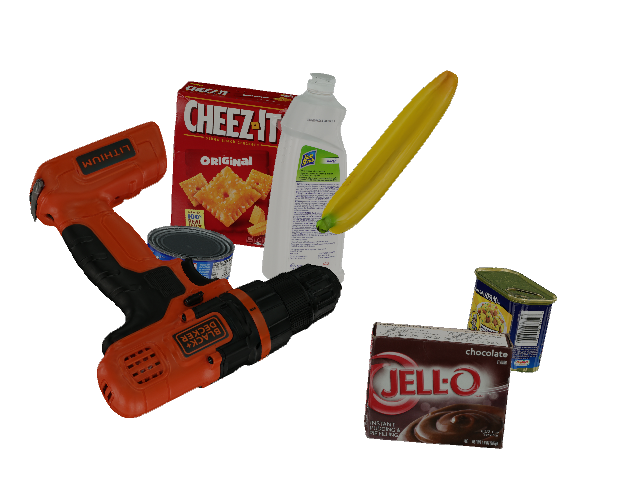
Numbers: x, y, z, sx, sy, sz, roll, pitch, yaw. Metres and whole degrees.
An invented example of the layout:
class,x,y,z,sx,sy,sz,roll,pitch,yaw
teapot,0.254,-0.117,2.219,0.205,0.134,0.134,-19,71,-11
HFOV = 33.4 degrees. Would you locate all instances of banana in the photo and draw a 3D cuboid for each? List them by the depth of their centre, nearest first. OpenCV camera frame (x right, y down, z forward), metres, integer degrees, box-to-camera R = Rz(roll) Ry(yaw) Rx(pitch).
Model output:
class,x,y,z,sx,sy,sz,roll,pitch,yaw
banana,0.061,-0.072,0.984,0.037,0.197,0.070,40,-13,-6

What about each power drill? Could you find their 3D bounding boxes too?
class,x,y,z,sx,sy,sz,roll,pitch,yaw
power drill,-0.099,0.010,0.737,0.184,0.188,0.057,-25,-21,-30

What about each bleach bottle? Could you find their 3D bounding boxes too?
class,x,y,z,sx,sy,sz,roll,pitch,yaw
bleach bottle,-0.007,-0.071,1.262,0.102,0.251,0.068,-3,22,-30

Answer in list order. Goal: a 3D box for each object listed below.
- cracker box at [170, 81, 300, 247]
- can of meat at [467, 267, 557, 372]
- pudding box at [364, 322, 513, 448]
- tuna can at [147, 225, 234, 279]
class,x,y,z,sx,sy,sz,roll,pitch,yaw
cracker box,-0.121,-0.102,1.492,0.164,0.214,0.072,8,22,6
can of meat,0.202,0.085,1.147,0.057,0.084,0.102,2,17,-23
pudding box,0.094,0.116,0.860,0.113,0.090,0.039,3,19,2
tuna can,-0.129,0.016,1.047,0.086,0.034,0.086,9,20,-3
